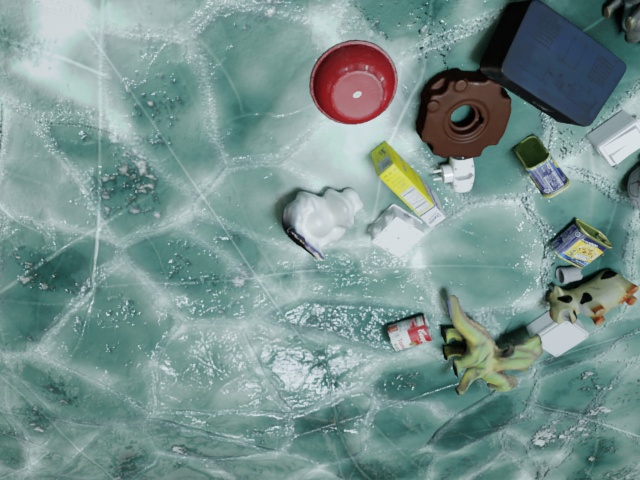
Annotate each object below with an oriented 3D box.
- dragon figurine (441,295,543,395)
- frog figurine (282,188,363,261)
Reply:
[{"bbox_3d":[0.444,0.274,1.321,0.243,0.125,0.401,-10,130,2],"label":"dragon figurine"},{"bbox_3d":[0.003,-0.054,1.067,0.136,0.123,0.161,43,78,-21],"label":"frog figurine"}]
